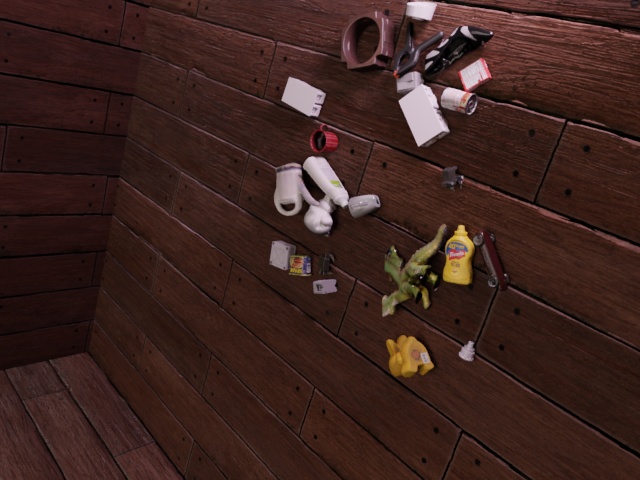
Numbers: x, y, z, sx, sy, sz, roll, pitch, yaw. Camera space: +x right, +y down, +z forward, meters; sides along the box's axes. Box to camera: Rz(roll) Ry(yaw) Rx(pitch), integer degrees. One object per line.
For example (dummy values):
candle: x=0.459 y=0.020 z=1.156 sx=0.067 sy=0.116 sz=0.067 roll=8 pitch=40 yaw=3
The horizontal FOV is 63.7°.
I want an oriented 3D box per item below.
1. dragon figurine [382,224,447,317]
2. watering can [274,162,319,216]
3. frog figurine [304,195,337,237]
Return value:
dragon figurine: x=0.310 y=0.100 z=1.834 sx=0.245 sy=0.122 sz=0.406 roll=29 pitch=109 yaw=46
watering can: x=-0.104 y=-0.219 z=2.176 sx=0.346 sy=0.104 sz=0.225 roll=-6 pitch=88 yaw=56
frog figurine: x=0.006 y=-0.105 z=2.089 sx=0.140 sy=0.123 sz=0.156 roll=61 pitch=142 yaw=45
